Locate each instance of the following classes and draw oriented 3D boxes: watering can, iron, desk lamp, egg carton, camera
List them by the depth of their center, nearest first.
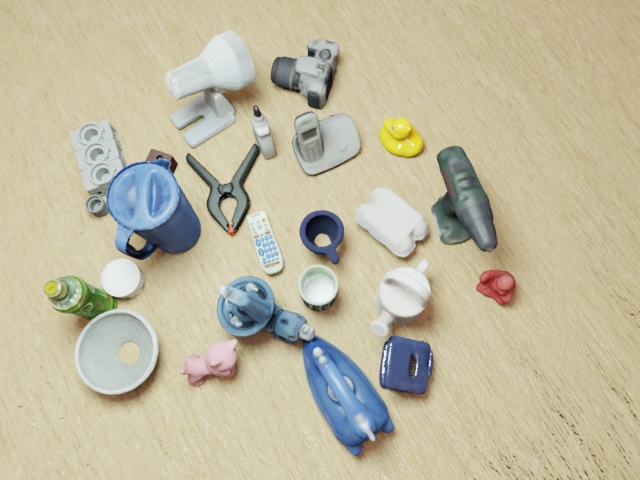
[{"bbox_3d":[0.035,0.279,1.096,0.119,0.141,0.258,-33,77,-7],"label":"iron"},{"bbox_3d":[0.161,0.110,1.111,0.101,0.194,0.173,13,75,5],"label":"watering can"},{"bbox_3d":[0.153,-0.039,1.216,0.150,0.069,0.107,39,79,11],"label":"egg carton"},{"bbox_3d":[-0.237,-0.324,1.228,0.203,0.213,0.118,-36,77,-8],"label":"desk lamp"},{"bbox_3d":[-0.036,-0.392,1.300,0.136,0.101,0.143,15,76,5],"label":"camera"}]

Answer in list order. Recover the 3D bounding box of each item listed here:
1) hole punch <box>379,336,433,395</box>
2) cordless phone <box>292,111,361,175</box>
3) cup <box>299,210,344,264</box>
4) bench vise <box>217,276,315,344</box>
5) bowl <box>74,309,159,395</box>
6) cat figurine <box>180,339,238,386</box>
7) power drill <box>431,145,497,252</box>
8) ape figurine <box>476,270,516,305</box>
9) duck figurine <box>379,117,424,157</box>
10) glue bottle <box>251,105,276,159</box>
[{"bbox_3d":[0.172,0.245,1.128,0.101,0.091,0.109,7,75,3],"label":"hole punch"},{"bbox_3d":[0.011,-0.225,1.210,0.147,0.185,0.094,-28,76,-6],"label":"cordless phone"},{"bbox_3d":[0.011,0.004,1.195,0.092,0.095,0.117,-25,76,-5],"label":"cup"},{"bbox_3d":[-0.109,0.127,1.100,0.207,0.220,0.121,5,75,3],"label":"bench vise"},{"bbox_3d":[-0.398,0.227,1.154,0.167,0.075,0.167,0,75,1],"label":"bowl"},{"bbox_3d":[-0.213,0.240,1.124,0.128,0.118,0.067,-18,75,-3],"label":"cat figurine"},{"bbox_3d":[0.285,-0.063,1.148,0.075,0.208,0.229,-15,75,-2],"label":"power drill"},{"bbox_3d":[0.367,0.091,1.165,0.076,0.092,0.078,-20,75,-4],"label":"ape figurine"},{"bbox_3d":[0.182,-0.234,1.260,0.104,0.086,0.077,30,78,9],"label":"duck figurine"},{"bbox_3d":[-0.125,-0.240,1.223,0.037,0.173,0.078,-21,75,-4],"label":"glue bottle"}]
